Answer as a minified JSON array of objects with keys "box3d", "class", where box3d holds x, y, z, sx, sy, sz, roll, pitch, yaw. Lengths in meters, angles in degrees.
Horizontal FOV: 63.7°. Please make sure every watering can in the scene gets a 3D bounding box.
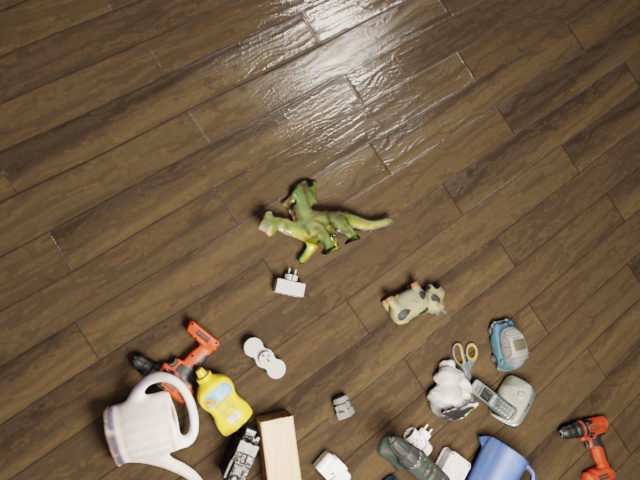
[{"box3d":[-0.410,0.502,1.284,0.225,0.104,0.345,-12,98,-11],"class":"watering can"}]

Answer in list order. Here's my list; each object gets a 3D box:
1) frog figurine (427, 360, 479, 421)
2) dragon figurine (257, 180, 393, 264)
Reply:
[{"box3d":[0.383,0.447,1.537,0.137,0.120,0.163,-21,45,2],"class":"frog figurine"},{"box3d":[0.005,-0.077,1.529,0.414,0.120,0.245,-22,78,-27],"class":"dragon figurine"}]
